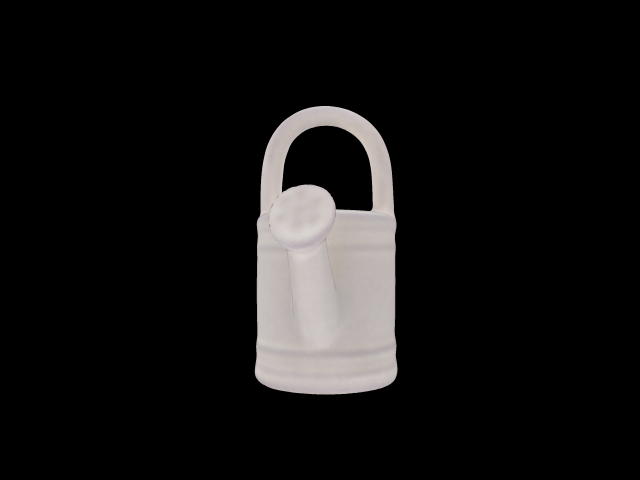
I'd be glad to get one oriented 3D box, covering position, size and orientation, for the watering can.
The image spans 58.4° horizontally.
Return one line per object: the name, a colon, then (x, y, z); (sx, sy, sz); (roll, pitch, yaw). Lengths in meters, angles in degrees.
watering can: (0.006, 0.001, 0.400); (0.101, 0.194, 0.172); (0, 0, -12)
